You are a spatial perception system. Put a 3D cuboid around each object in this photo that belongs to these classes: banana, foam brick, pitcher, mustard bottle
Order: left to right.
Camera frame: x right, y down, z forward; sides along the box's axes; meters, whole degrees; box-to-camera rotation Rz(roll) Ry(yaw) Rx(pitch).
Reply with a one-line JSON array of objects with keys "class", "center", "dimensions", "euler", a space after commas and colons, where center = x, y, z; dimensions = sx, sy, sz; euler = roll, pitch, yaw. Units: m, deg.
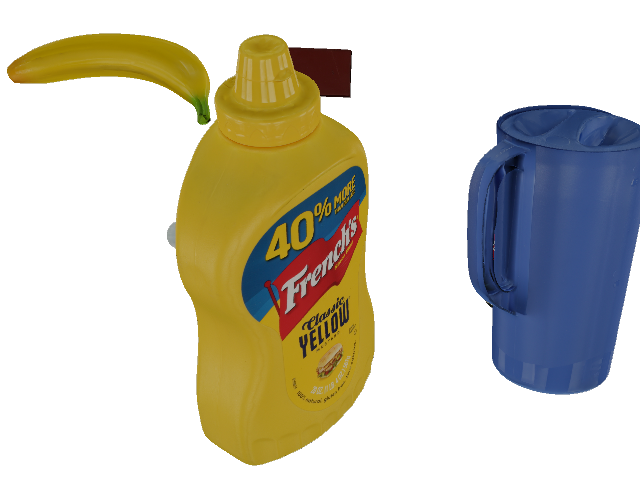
[{"class": "banana", "center": [-0.172, -0.149, 0.914], "dimensions": [0.198, 0.069, 0.037], "euler": [13, -40, 18]}, {"class": "mustard bottle", "center": [-0.017, 0.002, 0.455], "dimensions": [0.058, 0.192, 0.096], "euler": [27, 47, 33]}, {"class": "foam brick", "center": [-0.010, -0.181, 1.149], "dimensions": [0.078, 0.051, 0.053], "euler": [0, 11, -13]}, {"class": "pitcher", "center": [0.205, 0.011, 0.938], "dimensions": [0.149, 0.243, 0.145], "euler": [5, 23, 10]}]

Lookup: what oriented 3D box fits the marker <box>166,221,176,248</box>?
[{"class": "marker", "center": [-0.059, 0.002, 0.685], "dimensions": [0.020, 0.020, 0.121], "euler": [0, 6, -40]}]

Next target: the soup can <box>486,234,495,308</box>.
[{"class": "soup can", "center": [0.221, 0.023, 1.209], "dimensions": [0.068, 0.102, 0.068], "euler": [-2, 29, 1]}]
